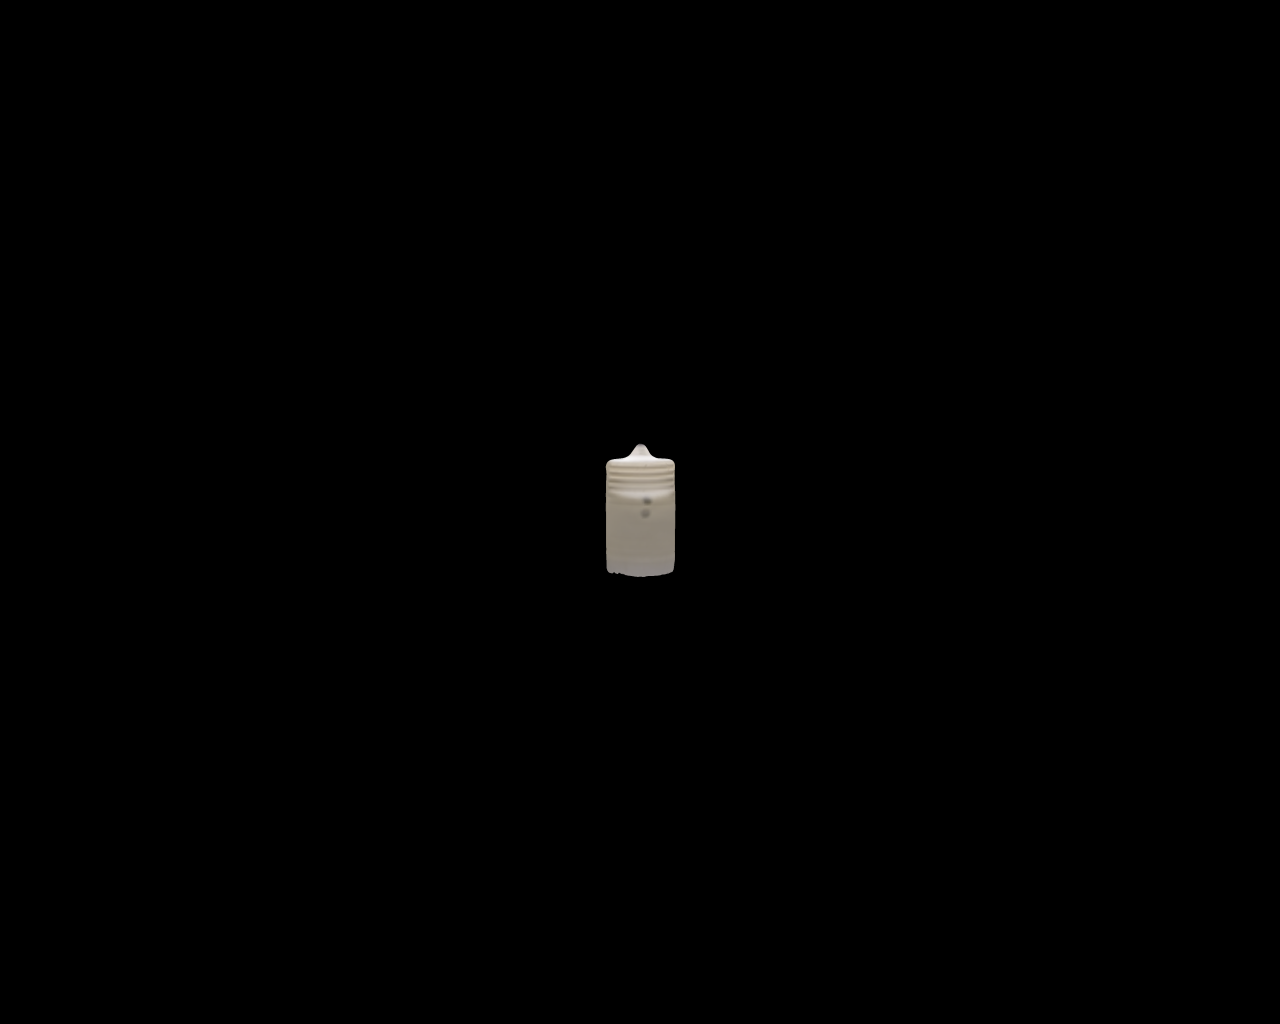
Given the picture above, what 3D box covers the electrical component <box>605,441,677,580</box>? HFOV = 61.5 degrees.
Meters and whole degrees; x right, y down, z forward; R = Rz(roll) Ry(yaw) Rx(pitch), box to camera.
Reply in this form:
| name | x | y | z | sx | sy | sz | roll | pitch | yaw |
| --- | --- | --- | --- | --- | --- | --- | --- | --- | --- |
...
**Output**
| name | x | y | z | sx | sy | sz | roll | pitch | yaw |
| --- | --- | --- | --- | --- | --- | --- | --- | --- | --- |
| electrical component | 0.001 | -0.003 | 0.650 | 0.043 | 0.080 | 0.043 | 0 | 7 | 0 |
